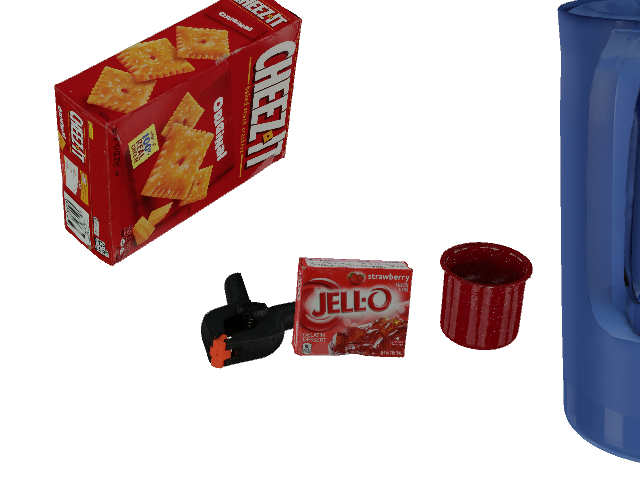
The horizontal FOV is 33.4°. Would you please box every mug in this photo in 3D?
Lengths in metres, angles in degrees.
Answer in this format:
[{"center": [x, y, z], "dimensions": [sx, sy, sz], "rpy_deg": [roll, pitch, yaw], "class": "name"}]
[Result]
[{"center": [0.164, 0.053, 1.104], "dimensions": [0.093, 0.081, 0.117], "rpy_deg": [-3, 28, -10], "class": "mug"}]

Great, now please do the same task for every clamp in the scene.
[{"center": [-0.073, 0.075, 1.047], "dimensions": [0.120, 0.039, 0.171], "rpy_deg": [11, 18, 27], "class": "clamp"}]

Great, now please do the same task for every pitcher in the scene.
[{"center": [0.182, -0.006, 0.559], "dimensions": [0.149, 0.243, 0.145], "rpy_deg": [-4, 18, -9], "class": "pitcher"}]

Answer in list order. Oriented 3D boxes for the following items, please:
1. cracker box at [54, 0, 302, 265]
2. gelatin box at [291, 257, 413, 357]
[{"center": [-0.115, -0.096, 0.899], "dimensions": [0.072, 0.164, 0.213], "rpy_deg": [38, 53, 23], "class": "cracker box"}, {"center": [0.024, 0.053, 0.839], "dimensions": [0.089, 0.073, 0.030], "rpy_deg": [2, 14, -9], "class": "gelatin box"}]
